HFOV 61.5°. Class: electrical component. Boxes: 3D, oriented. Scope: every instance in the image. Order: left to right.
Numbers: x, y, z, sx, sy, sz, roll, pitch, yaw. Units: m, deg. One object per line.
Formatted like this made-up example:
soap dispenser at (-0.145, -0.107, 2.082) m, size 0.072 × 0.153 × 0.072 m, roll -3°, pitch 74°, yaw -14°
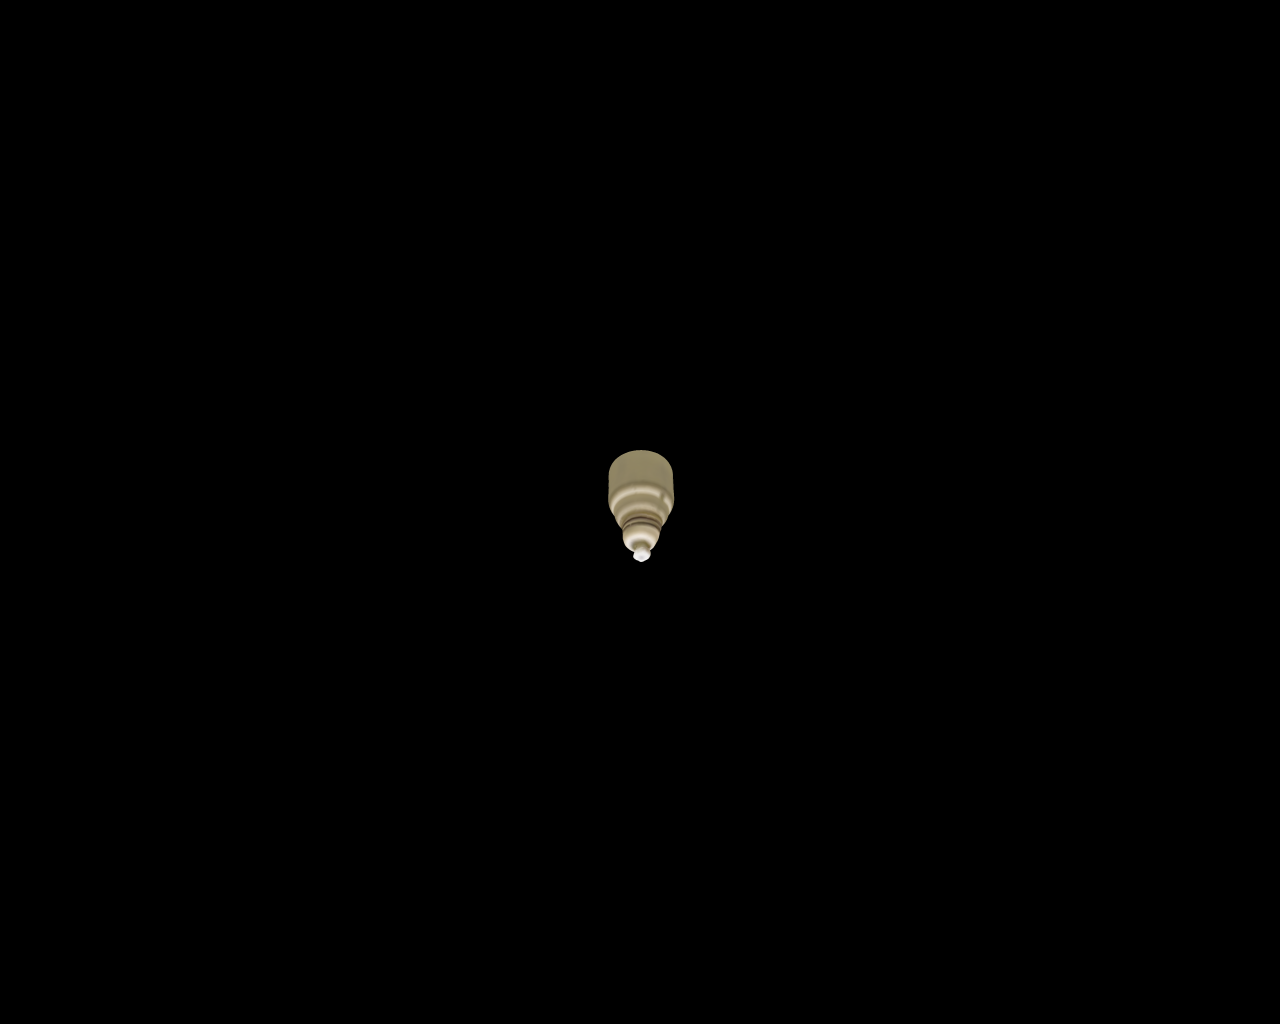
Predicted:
electrical component at (0.001, -0.003, 0.650) m, size 0.040 × 0.078 × 0.040 m, roll 0°, pitch -42°, yaw 0°
